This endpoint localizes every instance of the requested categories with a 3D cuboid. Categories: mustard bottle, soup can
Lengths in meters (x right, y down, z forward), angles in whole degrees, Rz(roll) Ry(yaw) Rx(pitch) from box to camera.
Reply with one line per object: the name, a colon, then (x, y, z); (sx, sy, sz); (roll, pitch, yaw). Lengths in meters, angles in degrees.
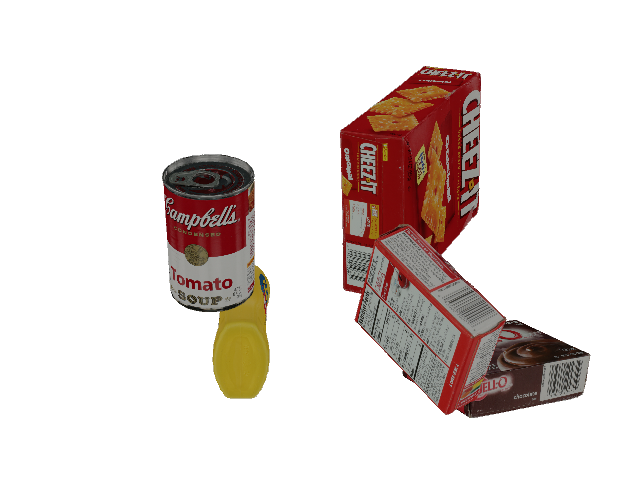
mustard bottle: (-0.084, 0.080, 1.158); (0.058, 0.096, 0.191); (-1, 28, -2)
soup can: (-0.084, -0.006, 0.810); (0.068, 0.102, 0.068); (1, 31, -1)

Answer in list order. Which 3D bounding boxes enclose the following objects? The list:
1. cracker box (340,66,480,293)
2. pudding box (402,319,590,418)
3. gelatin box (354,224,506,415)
cracker box: (0.094, -0.062, 1.044); (0.072, 0.164, 0.213); (11, 28, 25)
pudding box: (0.132, 0.095, 0.814); (0.113, 0.039, 0.090); (-3, 16, -29)
gelatin box: (0.062, 0.046, 0.623); (0.030, 0.073, 0.089); (-24, 54, -29)
